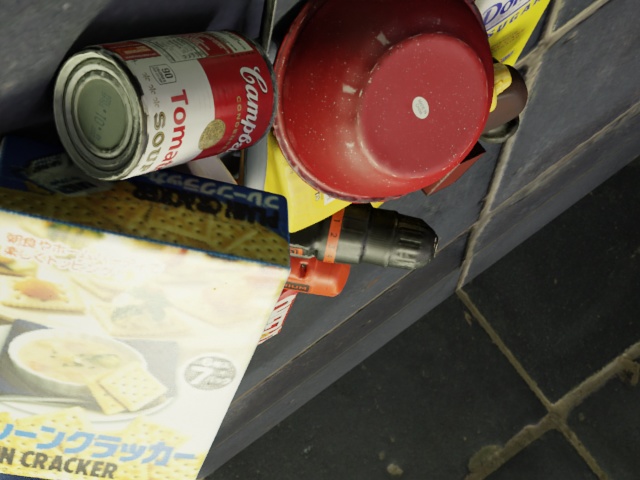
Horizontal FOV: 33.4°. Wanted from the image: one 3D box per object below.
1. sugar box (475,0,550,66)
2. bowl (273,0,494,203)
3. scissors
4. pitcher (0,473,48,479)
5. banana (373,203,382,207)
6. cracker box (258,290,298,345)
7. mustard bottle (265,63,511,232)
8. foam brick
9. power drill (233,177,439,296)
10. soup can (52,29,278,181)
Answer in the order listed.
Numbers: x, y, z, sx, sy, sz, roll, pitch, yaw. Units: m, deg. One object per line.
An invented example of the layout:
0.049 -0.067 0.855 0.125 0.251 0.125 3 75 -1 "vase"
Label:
0.131 -0.174 0.826 0.093 0.048 0.176 -33 169 -17 "sugar box"
0.052 -0.090 0.666 0.161 0.055 0.162 -10 116 -22 "bowl"
-0.034 -0.086 0.618 0.016 0.096 0.202 0 161 -11 "scissors"
-0.215 0.210 0.817 0.145 0.243 0.149 -32 161 -12 "pitcher"
0.048 -0.052 1.071 0.198 0.037 0.069 -38 169 7 "banana"
-0.128 0.100 1.064 0.213 0.072 0.164 -33 168 -21 "cracker box"
0.050 -0.080 0.745 0.191 0.058 0.096 -25 144 -14 "mustard bottle"
0.103 -0.090 0.989 0.052 0.078 0.051 -27 163 -47 "foam brick"
-0.006 0.001 0.862 0.188 0.184 0.057 103 0 -77 "power drill"
-0.079 -0.072 0.558 0.102 0.068 0.069 -21 160 -50 "soup can"
